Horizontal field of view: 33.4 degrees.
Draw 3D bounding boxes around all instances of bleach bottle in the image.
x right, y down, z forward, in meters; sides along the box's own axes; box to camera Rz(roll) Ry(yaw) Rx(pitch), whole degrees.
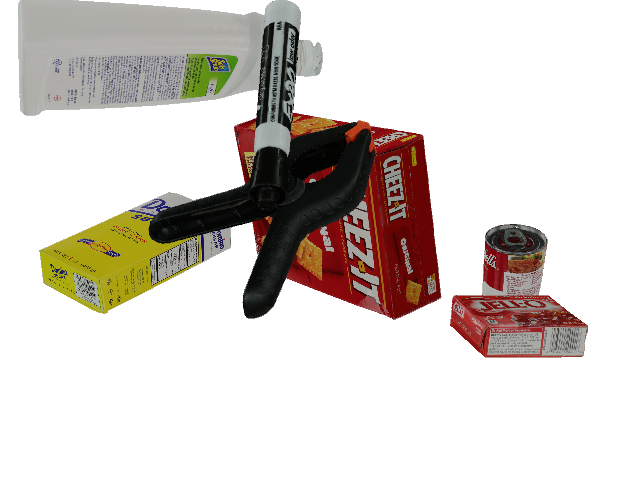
[{"bbox_3d":[-0.124,-0.152,0.900,0.250,0.068,0.103,-1,-28,-15],"label":"bleach bottle"}]

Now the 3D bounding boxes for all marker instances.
[{"bbox_3d":[-0.022,-0.067,0.521,0.020,0.121,0.020,2,-32,1],"label":"marker"}]

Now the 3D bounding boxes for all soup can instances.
[{"bbox_3d":[0.216,0.042,1.197,0.068,0.102,0.068,-1,29,0],"label":"soup can"}]

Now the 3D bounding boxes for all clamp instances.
[{"bbox_3d":[-0.035,-0.028,0.746,0.120,0.171,0.039,30,-31,26],"label":"clamp"}]

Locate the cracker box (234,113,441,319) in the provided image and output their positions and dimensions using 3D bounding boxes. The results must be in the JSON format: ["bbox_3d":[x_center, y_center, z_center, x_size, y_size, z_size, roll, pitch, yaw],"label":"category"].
[{"bbox_3d":[0.012,-0.031,1.038,0.072,0.164,0.214,-24,26,-32],"label":"cracker box"}]

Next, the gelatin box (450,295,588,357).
[{"bbox_3d":[0.158,0.068,0.860,0.089,0.030,0.073,1,16,-14],"label":"gelatin box"}]

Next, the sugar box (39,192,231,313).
[{"bbox_3d":[-0.183,0.008,1.078,0.093,0.048,0.175,22,38,33],"label":"sugar box"}]
